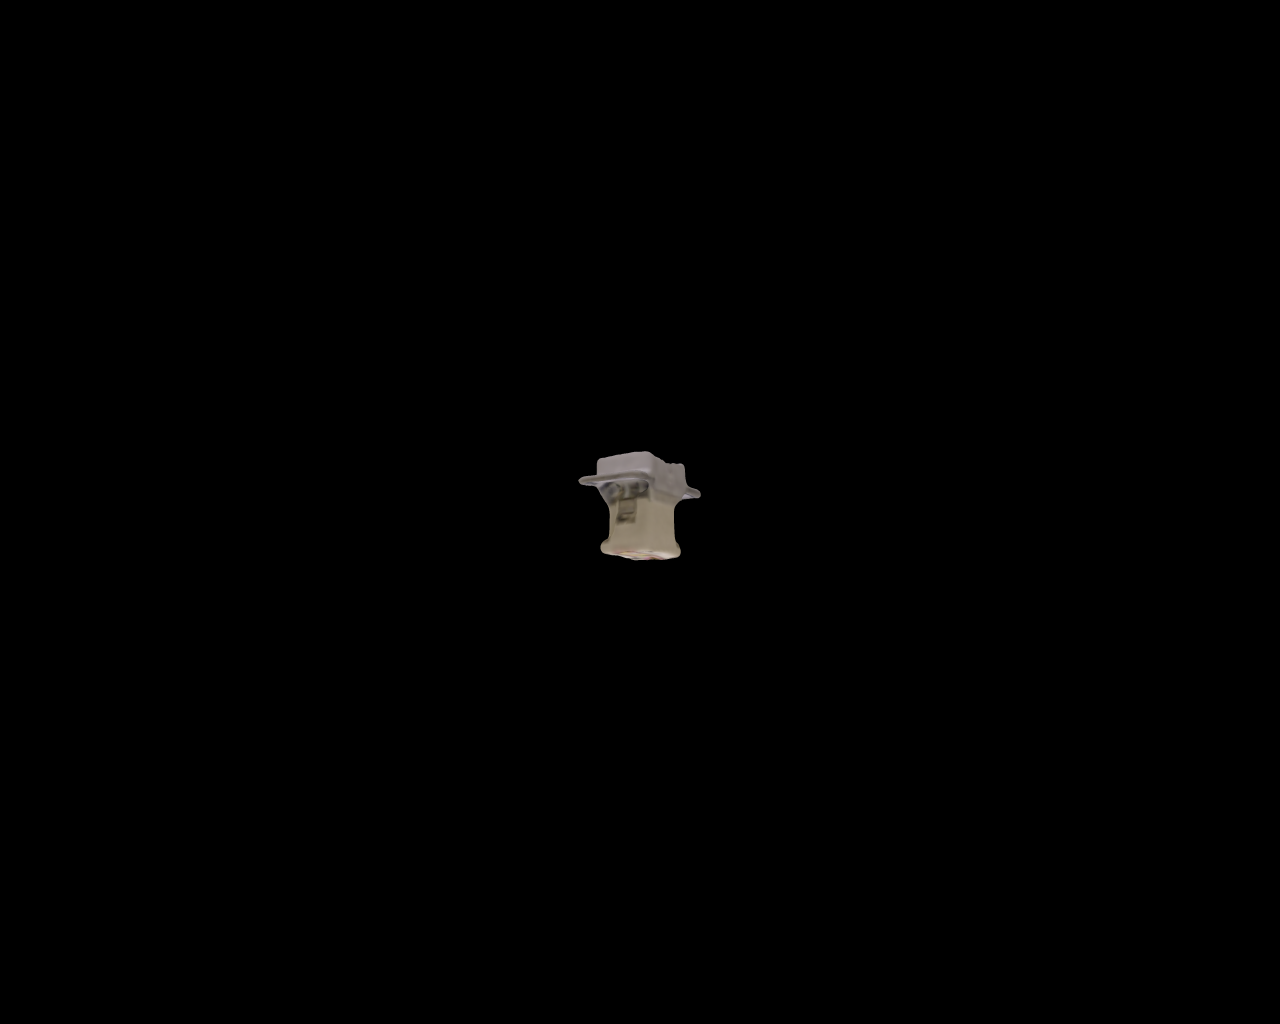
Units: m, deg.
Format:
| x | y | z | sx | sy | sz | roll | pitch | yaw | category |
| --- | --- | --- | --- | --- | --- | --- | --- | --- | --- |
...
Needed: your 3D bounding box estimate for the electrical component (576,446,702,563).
| x | y | z | sx | sy | sz | roll | pitch | yaw | category |
| --- | --- | --- | --- | --- | --- | --- | --- | --- | --- |
| 0.001 | -0.003 | 0.650 | 0.042 | 0.063 | 0.081 | -6 | -11 | 31 | electrical component |
